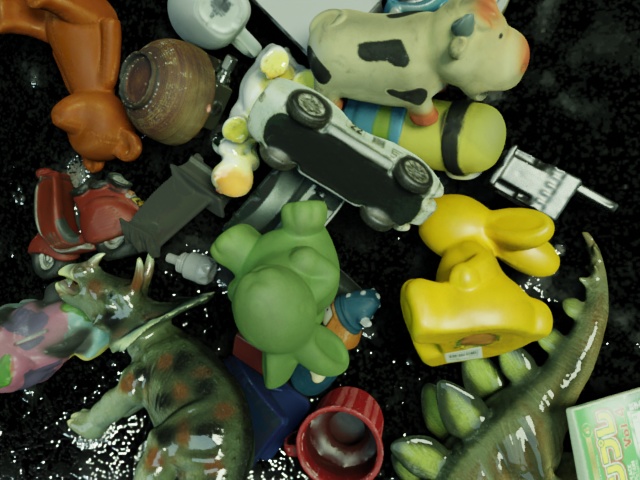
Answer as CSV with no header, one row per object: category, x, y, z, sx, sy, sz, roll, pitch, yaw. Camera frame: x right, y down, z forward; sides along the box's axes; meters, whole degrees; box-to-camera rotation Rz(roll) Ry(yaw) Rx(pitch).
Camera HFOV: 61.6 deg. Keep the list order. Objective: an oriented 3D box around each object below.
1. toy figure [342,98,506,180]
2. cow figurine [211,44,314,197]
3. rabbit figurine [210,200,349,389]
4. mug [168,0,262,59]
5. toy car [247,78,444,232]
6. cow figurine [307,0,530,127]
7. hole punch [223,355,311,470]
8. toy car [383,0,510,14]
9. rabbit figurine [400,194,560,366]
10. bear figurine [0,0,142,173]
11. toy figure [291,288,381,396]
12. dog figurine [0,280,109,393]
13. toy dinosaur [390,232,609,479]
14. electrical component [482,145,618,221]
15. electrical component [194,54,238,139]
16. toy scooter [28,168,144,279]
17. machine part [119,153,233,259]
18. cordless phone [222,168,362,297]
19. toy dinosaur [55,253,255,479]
toy figure,0.096,-0.112,0.554,0.180,0.089,0.082,17,101,11
cow figurine,-0.074,-0.132,0.593,0.068,0.098,0.167,25,109,-25
rabbit figurine,-0.040,0.056,0.484,0.121,0.170,0.159,-13,101,7
mug,-0.107,-0.234,0.571,0.081,0.107,0.109,-44,118,1
toy car,0.025,-0.077,0.516,0.202,0.056,0.073,30,131,-10
cow figurine,0.080,-0.164,0.468,0.195,0.127,0.085,12,66,22
hole punch,-0.089,0.202,0.624,0.116,0.092,0.142,37,104,10
toy car,0.135,-0.245,0.533,0.103,0.109,0.161,37,91,-2
rabbit figurine,0.149,0.020,0.531,0.162,0.121,0.173,-20,52,18
bear figurine,-0.283,-0.180,0.614,0.120,0.132,0.195,-4,90,36
toy figure,0.015,0.108,0.588,0.058,0.064,0.154,10,125,-29
dog figurine,-0.352,0.124,0.605,0.192,0.219,0.108,-22,93,13
toy dinosaur,0.192,0.219,0.558,0.199,0.105,0.471,36,90,11
electrical component,0.229,-0.047,0.542,0.119,0.075,0.047,32,100,5
electrical component,-0.131,-0.164,0.610,0.078,0.045,0.102,29,102,32
toy scooter,-0.286,-0.033,0.652,0.184,0.075,0.135,-14,91,17
machine part,-0.159,-0.039,0.607,0.084,0.039,0.139,42,57,1
cordless phone,-0.001,-0.002,0.599,0.184,0.089,0.146,41,103,-5
toy dinosaur,-0.140,0.183,0.557,0.192,0.131,0.405,-47,63,9
